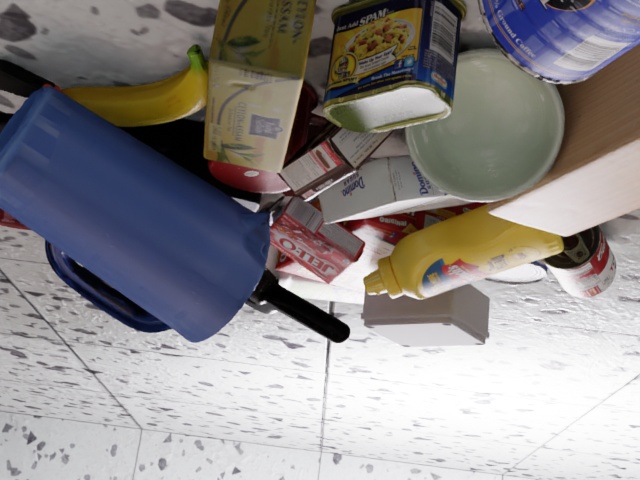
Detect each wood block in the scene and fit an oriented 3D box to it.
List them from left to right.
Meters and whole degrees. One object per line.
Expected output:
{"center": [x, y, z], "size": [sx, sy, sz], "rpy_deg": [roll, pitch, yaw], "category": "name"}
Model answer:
{"center": [0.230, -0.079, 0.845], "size": [0.090, 0.091, 0.206], "rpy_deg": [15, 159, -22], "category": "wood block"}

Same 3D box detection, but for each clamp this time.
{"center": [-0.319, -0.129, 0.955], "size": [0.172, 0.039, 0.120], "rpy_deg": [-14, 121, 14], "category": "clamp"}
{"center": [-0.072, 0.046, 1.217], "size": [0.210, 0.036, 0.164], "rpy_deg": [12, 148, 55], "category": "clamp"}

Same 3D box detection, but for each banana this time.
{"center": [-0.151, -0.129, 0.935], "size": [0.198, 0.037, 0.069], "rpy_deg": [-11, 136, 39], "category": "banana"}

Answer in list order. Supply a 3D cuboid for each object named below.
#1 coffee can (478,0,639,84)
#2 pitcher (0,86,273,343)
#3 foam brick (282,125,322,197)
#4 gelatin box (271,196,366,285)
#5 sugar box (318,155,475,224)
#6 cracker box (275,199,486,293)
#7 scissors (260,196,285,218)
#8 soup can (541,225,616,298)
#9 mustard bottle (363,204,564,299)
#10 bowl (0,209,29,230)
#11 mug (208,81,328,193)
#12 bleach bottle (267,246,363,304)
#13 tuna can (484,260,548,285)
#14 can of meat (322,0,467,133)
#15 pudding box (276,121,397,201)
{"center": [0.170, -0.163, 0.610], "size": [0.102, 0.103, 0.140], "rpy_deg": [14, 160, -19], "category": "coffee can"}
{"center": [-0.176, -0.017, 0.936], "size": [0.242, 0.149, 0.145], "rpy_deg": [35, 169, -23], "category": "pitcher"}
{"center": [-0.003, -0.074, 1.004], "size": [0.078, 0.053, 0.051], "rpy_deg": [1, 160, 21], "category": "foam brick"}
{"center": [-0.007, 0.001, 1.070], "size": [0.089, 0.030, 0.073], "rpy_deg": [35, 152, -6], "category": "gelatin box"}
{"center": [0.092, -0.051, 0.950], "size": [0.175, 0.048, 0.094], "rpy_deg": [-5, 173, -42], "category": "sugar box"}
{"center": [0.071, -0.001, 1.155], "size": [0.164, 0.072, 0.214], "rpy_deg": [17, 160, -22], "category": "cracker box"}
{"center": [-0.075, -0.015, 1.131], "size": [0.096, 0.016, 0.202], "rpy_deg": [-29, 178, -1], "category": "scissors"}
{"center": [0.272, 0.015, 1.129], "size": [0.069, 0.068, 0.102], "rpy_deg": [-2, 159, 25], "category": "soup can"}
{"center": [0.132, 0.012, 1.020], "size": [0.192, 0.058, 0.096], "rpy_deg": [-20, 155, 12], "category": "mustard bottle"}
{"center": [-0.336, -0.062, 1.157], "size": [0.162, 0.055, 0.162], "rpy_deg": [7, 161, 2], "category": "bowl"}
{"center": [-0.041, -0.090, 0.929], "size": [0.117, 0.081, 0.093], "rpy_deg": [11, 160, -11], "category": "mug"}
{"center": [0.062, 0.047, 1.311], "size": [0.250, 0.068, 0.103], "rpy_deg": [9, 161, -12], "category": "bleach bottle"}
{"center": [0.217, 0.022, 1.220], "size": [0.086, 0.033, 0.086], "rpy_deg": [7, 161, 2], "category": "tuna can"}
{"center": [0.053, -0.130, 0.777], "size": [0.102, 0.084, 0.057], "rpy_deg": [-9, 154, 39], "category": "can of meat"}
{"center": [0.027, -0.088, 0.870], "size": [0.039, 0.113, 0.090], "rpy_deg": [46, 149, -9], "category": "pudding box"}
